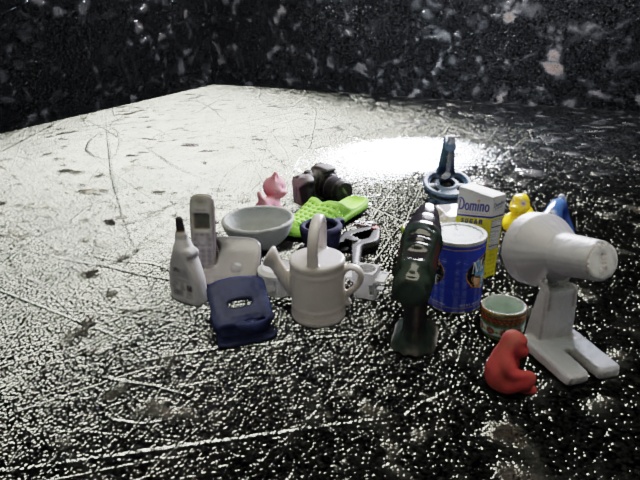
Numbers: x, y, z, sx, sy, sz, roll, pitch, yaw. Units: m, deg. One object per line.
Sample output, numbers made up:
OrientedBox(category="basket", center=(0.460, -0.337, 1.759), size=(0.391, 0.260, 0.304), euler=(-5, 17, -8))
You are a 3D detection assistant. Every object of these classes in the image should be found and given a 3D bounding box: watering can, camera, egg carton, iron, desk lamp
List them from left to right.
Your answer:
OrientedBox(category="watering can", center=(-0.013, 0.048, 1.010), size=(0.173, 0.194, 0.100), euler=(-5, 24, -8))
OrientedBox(category="camera", center=(0.013, -0.153, 1.585), size=(0.143, 0.101, 0.136), euler=(-19, 29, -34))
OrientedBox(category="egg carton", center=(0.331, -0.042, 1.351), size=(0.150, 0.069, 0.107), euler=(-6, 24, -10))
OrientedBox(category="iron", center=(0.500, -0.029, 1.223), size=(0.118, 0.141, 0.259), euler=(11, 27, 27))
OrientedBox(category="desk lamp", center=(0.379, 0.078, 0.895), size=(0.118, 0.214, 0.202), euler=(-9, 25, -15))

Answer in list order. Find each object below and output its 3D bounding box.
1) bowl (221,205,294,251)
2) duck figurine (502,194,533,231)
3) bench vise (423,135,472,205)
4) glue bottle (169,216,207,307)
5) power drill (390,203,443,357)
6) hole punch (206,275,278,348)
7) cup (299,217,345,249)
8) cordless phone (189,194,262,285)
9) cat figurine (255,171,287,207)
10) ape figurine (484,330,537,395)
OrientedBox(category="bowl", center=(-0.141, -0.019, 1.321), size=(0.167, 0.075, 0.167), euler=(-1, 24, 1))
OrientedBox(category="duck figurine", center=(0.487, -0.072, 1.390), size=(0.077, 0.086, 0.105), euler=(19, 31, 39))
OrientedBox(category="bench vise", center=(0.311, -0.174, 1.466), size=(0.121, 0.220, 0.207), euler=(-7, 24, -12))
OrientedBox(category="glue bottle", center=(-0.253, 0.037, 1.075), size=(0.077, 0.173, 0.037), euler=(14, 28, 31))
OrientedBox(category="power drill", center=(0.159, 0.070, 0.932), size=(0.075, 0.208, 0.230), euler=(4, 24, 14))
OrientedBox(category="hole punch", center=(-0.134, 0.120, 0.981), size=(0.109, 0.091, 0.101), euler=(-9, 25, -17))
OrientedBox(category="cup", center=(0.011, 0.004, 1.232), size=(0.091, 0.095, 0.118), euler=(19, 31, 39))
OrientedBox(category="cordless phone", center=(-0.193, -0.001, 1.143), size=(0.147, 0.185, 0.094), euler=(0, 24, 4))
OrientedBox(category="cat figurine", center=(-0.129, -0.120, 1.496), size=(0.067, 0.118, 0.128), euler=(10, 26, 25))
OrientedBox(category="ape figurine", center=(0.280, 0.174, 0.833), size=(0.076, 0.092, 0.078), euler=(3, 24, 9))
